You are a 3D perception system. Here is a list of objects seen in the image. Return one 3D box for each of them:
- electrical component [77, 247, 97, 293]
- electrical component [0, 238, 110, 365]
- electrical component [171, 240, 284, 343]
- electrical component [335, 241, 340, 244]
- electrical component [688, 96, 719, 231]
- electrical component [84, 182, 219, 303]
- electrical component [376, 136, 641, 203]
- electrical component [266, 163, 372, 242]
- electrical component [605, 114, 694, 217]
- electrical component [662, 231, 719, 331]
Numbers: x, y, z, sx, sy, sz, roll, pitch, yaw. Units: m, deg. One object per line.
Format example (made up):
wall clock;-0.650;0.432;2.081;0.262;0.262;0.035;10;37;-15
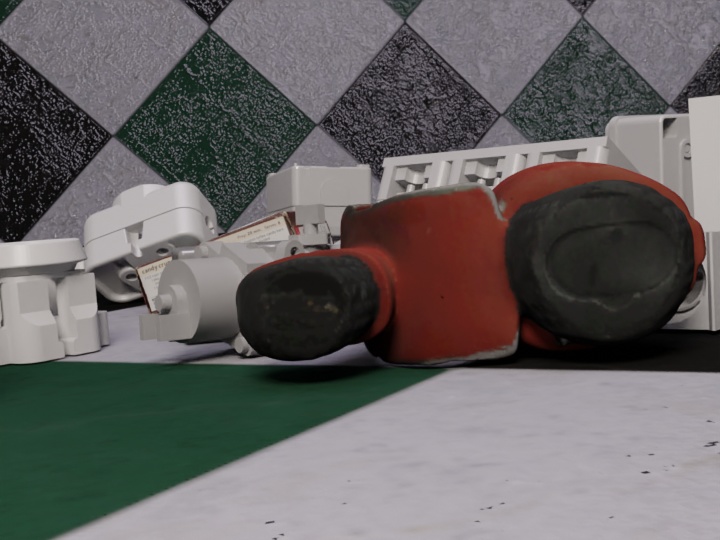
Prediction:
electrical component;-0.239;0.005;0.843;0.062;0.043;0.043;-6;5;-22
electrical component;-0.165;0.014;0.540;0.058;0.057;0.078;-1;5;38
electrical component;-0.068;0.009;0.581;0.066;0.047;0.077;-4;5;-15
electrical component;0.000;0.000;0.689;0.040;0.040;0.078;-5;4;-11
electrical component;0.267;-0.041;0.534;0.186;0.105;0.060;-2;5;31
electrical component;-0.156;-0.024;0.803;0.095;0.059;0.053;-19;-37;11
electrical component;0.091;-0.025;0.638;0.150;0.061;0.089;-1;-23;39
electrical component;-0.034;-0.046;0.827;0.062;0.061;0.096;-1;-1;-19
electrical component;0.229;-0.054;0.746;0.109;0.108;0.056;-6;7;-29
electrical component;0.148;0.003;0.485;0.081;0.042;0.064;0;4;38
